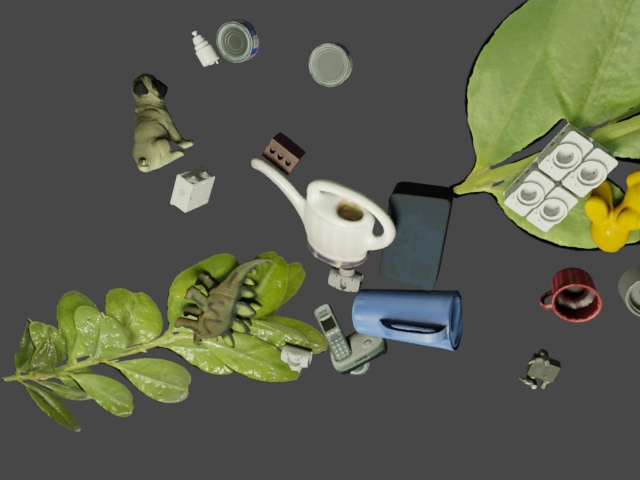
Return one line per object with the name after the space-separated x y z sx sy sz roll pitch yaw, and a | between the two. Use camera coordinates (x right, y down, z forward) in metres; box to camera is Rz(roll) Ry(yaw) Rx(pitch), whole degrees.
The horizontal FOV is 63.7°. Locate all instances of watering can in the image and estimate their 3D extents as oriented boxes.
0.003 -0.058 1.144 0.349 0.106 0.219 24 143 17 | watering can
